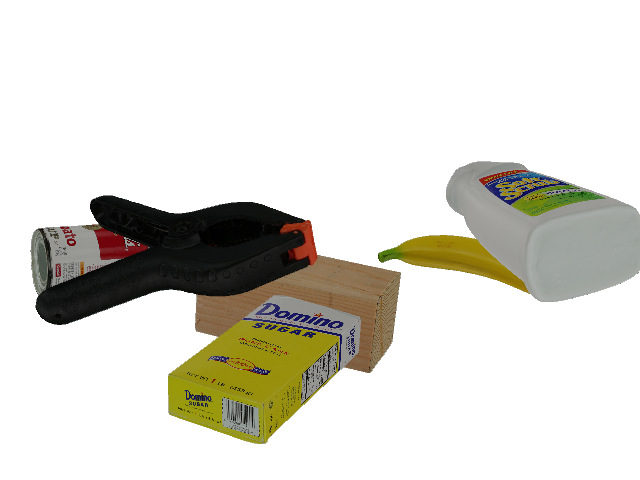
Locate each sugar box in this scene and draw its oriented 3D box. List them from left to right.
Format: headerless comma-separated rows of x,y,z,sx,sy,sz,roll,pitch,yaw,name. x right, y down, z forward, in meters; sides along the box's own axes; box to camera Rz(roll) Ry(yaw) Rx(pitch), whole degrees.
-0.044,0.105,0.918,0.093,0.048,0.176,14,28,24,sugar box

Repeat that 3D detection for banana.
0.163,0.026,1.143,0.198,0.037,0.069,9,37,29,banana

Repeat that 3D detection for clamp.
-0.091,0.012,0.665,0.172,0.039,0.120,0,42,21,clamp

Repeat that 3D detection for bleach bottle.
0.164,-0.023,0.903,0.102,0.068,0.251,-13,18,-13,bleach bottle

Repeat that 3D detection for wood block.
-0.026,0.069,1.182,0.206,0.091,0.090,12,22,17,wood block

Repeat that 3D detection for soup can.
-0.220,0.019,1.026,0.102,0.068,0.069,-4,2,-28,soup can
